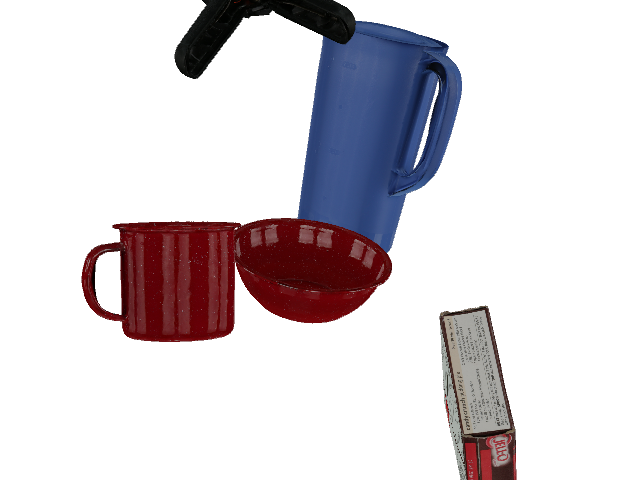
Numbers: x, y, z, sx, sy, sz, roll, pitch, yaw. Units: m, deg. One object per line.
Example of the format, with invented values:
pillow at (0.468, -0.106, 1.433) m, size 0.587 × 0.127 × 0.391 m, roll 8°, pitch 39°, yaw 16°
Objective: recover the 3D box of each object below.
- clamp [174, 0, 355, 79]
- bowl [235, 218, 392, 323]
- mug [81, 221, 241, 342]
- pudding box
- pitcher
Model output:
clamp at (-0.038, -0.175, 0.749) m, size 0.120 × 0.171 × 0.039 m, roll -3°, pitch -44°, yaw 1°
bowl at (-0.014, 0.035, 1.040) m, size 0.162 × 0.055 × 0.162 m, roll 8°, pitch 24°, yaw -4°
mug at (-0.114, 0.029, 0.768) m, size 0.117 × 0.081 × 0.093 m, roll -2°, pitch 3°, yaw -31°
pudding box at (0.108, 0.115, 0.729) m, size 0.039 × 0.090 × 0.113 m, roll -8°, pitch 42°, yaw 1°
pitcher at (0.055, -0.106, 1.136) m, size 0.145 × 0.243 × 0.149 m, roll 10°, pitch 17°, yaw -4°
